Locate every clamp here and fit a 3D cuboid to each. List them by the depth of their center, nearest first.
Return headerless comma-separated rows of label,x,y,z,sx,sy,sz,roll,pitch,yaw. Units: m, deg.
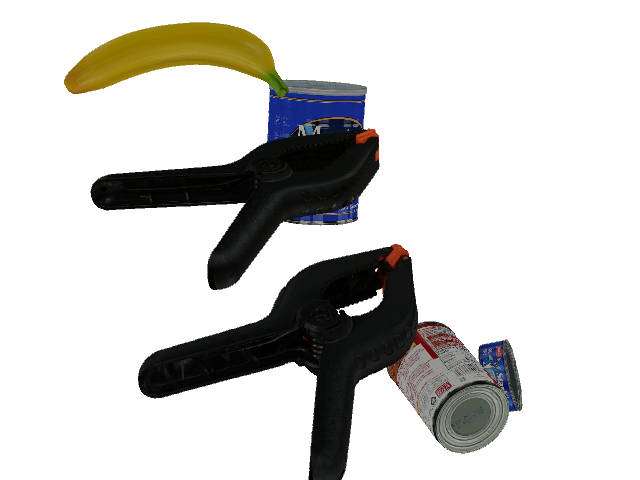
clamp,0.004,0.060,0.560,0.120,0.039,0.171,37,52,28
clamp,-0.047,-0.040,0.760,0.165,0.036,0.209,25,40,38

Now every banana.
banana,-0.128,-0.163,0.953,0.197,0.069,0.037,-1,-33,-4

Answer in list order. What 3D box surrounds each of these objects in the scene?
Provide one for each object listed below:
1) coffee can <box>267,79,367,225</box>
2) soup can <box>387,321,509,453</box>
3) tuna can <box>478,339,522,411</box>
coffee can,-0.007,-0.095,1.125,0.103,0.140,0.103,3,12,-1
soup can,0.105,0.120,0.886,0.068,0.068,0.102,0,24,-20
tuna can,0.214,0.163,1.272,0.034,0.086,0.086,-13,-4,16
